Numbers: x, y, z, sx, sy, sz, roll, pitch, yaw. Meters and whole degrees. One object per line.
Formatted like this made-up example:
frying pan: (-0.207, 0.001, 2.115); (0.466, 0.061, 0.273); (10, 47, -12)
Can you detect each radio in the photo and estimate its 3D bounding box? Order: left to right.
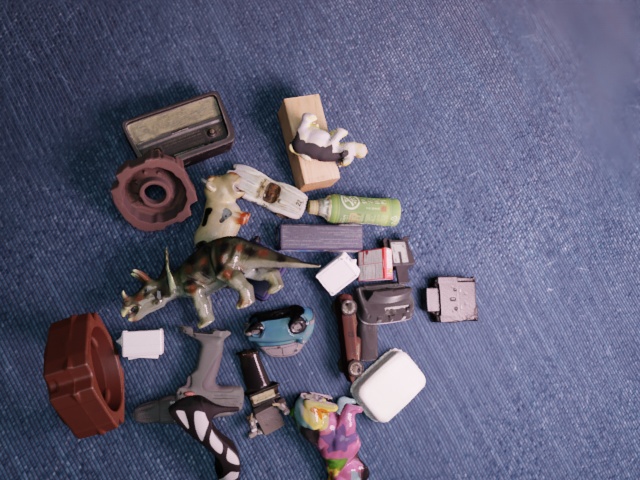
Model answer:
radio: (-0.317, -0.237, 1.226); (0.230, 0.073, 0.131); (-24, 87, -14)

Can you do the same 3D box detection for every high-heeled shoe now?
high-heeled shoe: (-0.241, 0.433, 1.110); (0.145, 0.086, 0.248); (1, 103, -19)

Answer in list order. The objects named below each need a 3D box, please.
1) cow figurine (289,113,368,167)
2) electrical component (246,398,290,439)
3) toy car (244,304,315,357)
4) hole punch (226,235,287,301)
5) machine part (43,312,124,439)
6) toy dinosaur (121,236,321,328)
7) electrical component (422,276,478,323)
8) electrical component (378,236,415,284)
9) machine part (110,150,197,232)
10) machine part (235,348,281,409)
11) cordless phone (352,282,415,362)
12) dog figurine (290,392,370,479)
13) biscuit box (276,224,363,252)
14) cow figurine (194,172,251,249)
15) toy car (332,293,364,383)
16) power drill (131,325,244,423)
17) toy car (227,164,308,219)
cow figurine: (0.019, -0.207, 1.207); (0.167, 0.068, 0.098); (25, 82, -5)
electrical component: (-0.115, 0.390, 1.180); (0.102, 0.045, 0.078); (-19, 107, -14)
toy car: (-0.085, 0.211, 1.200); (0.162, 0.109, 0.102); (-11, 102, -6)
hole punch: (-0.141, 0.067, 1.216); (0.116, 0.092, 0.142); (32, 80, -3)
machine part: (-0.453, 0.259, 1.040); (0.087, 0.200, 0.202); (-16, 41, -10)
toy dinosaur: (-0.213, 0.063, 1.126); (0.405, 0.131, 0.192); (-27, 91, 7)
electrical component: (0.318, 0.147, 1.322); (0.134, 0.058, 0.115); (-1, 80, -14)
electrical component: (0.190, 0.052, 1.301); (0.075, 0.047, 0.119); (-6, 73, -14)
machine part: (-0.358, -0.105, 1.163); (0.179, 0.056, 0.179); (-8, 122, -12)
machine part: (-0.141, 0.306, 1.201); (0.084, 0.039, 0.138); (-22, 97, -6)
cordless phone: (0.153, 0.196, 1.275); (0.146, 0.089, 0.184); (-3, 97, -23)
dog figurine: (0.020, 0.458, 1.184); (0.191, 0.108, 0.219); (9, 82, -12)
biscuit box: (-0.003, -0.004, 1.270); (0.203, 0.059, 0.062); (1, 82, -13)
cow figurine: (-0.225, -0.060, 1.201); (0.127, 0.085, 0.194); (24, 97, -4)
toy car: (0.067, 0.223, 1.236); (0.053, 0.089, 0.202); (-5, 83, -18)
power drill: (-0.276, 0.288, 1.154); (0.232, 0.086, 0.207); (5, 77, -14)
toy car: (-0.127, -0.112, 1.260); (0.202, 0.056, 0.073); (24, 77, -9)
